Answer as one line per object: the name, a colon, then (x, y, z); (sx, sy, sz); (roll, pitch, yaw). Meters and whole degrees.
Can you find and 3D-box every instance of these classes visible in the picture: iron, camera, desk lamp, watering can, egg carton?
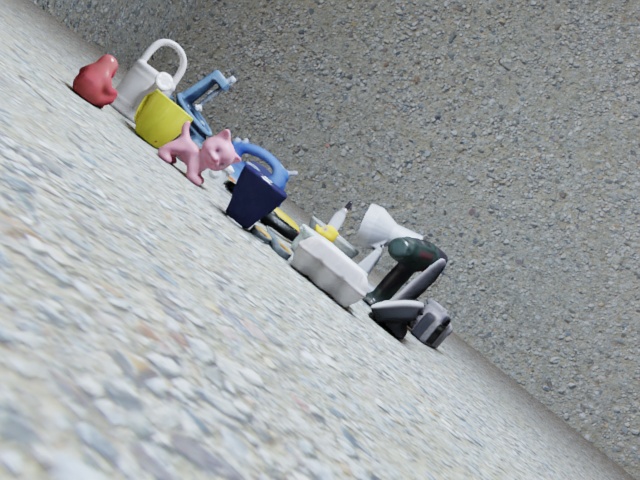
iron: (-0.193, -0.202, 1.581); (0.258, 0.141, 0.119); (38, 3, 0)
camera: (0.267, 0.196, 1.481); (0.136, 0.101, 0.144); (41, 4, 33)
desk lamp: (0.162, 0.037, 1.537); (0.203, 0.213, 0.118); (39, 3, 10)
watering can: (-0.364, -0.348, 1.255); (0.172, 0.194, 0.101); (41, 4, 33)
egg carton: (0.019, 0.054, 1.025); (0.150, 0.069, 0.107); (39, 3, 1)

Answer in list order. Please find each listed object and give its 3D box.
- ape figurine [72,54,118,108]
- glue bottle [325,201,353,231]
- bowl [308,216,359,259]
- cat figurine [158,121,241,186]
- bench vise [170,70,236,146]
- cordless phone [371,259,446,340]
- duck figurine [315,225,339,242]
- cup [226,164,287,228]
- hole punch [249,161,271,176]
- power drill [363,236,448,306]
ape figurine: (-0.399, -0.294, 1.038); (0.077, 0.092, 0.076); (39, 3, 7)
glue bottle: (0.040, -0.046, 1.701); (0.037, 0.173, 0.078); (38, 3, -11)
bowl: (0.023, 0.012, 1.586); (0.167, 0.074, 0.167); (38, 3, -2)
cat figurine: (-0.216, -0.167, 1.073); (0.128, 0.117, 0.067); (38, 3, -8)
bench vise: (-0.313, -0.330, 1.339); (0.207, 0.219, 0.121); (38, 3, -6)
cordless phone: (0.190, 0.105, 1.174); (0.094, 0.185, 0.148); (39, 3, 6)
duck figurine: (0.014, 0.005, 1.473); (0.104, 0.086, 0.077); (38, 3, -5)
cup: (-0.119, -0.071, 1.009); (0.092, 0.095, 0.117); (38, 3, -5)
hole punch: (-0.184, -0.173, 1.702); (0.109, 0.091, 0.101); (37, 3, -16)
power drill: (0.199, 0.084, 1.354); (0.075, 0.208, 0.230); (41, 4, 34)
